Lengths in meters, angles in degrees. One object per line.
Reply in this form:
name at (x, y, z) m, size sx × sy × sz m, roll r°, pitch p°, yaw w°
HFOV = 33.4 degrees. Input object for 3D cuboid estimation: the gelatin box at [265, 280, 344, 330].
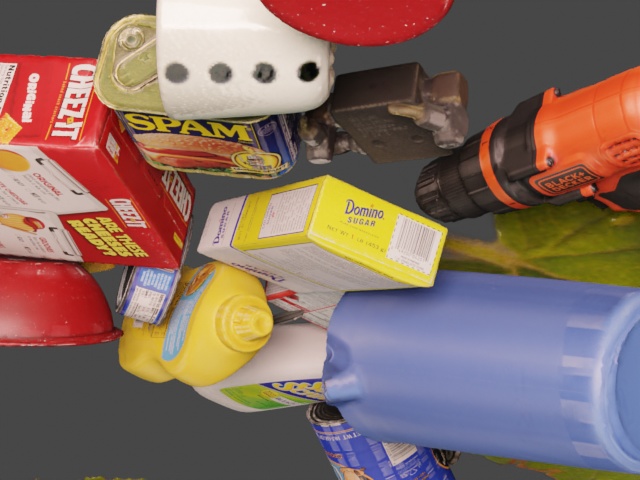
gelatin box at (0.011, 0.040, 0.841) m, size 0.073 × 0.030 × 0.089 m, roll 27°, pitch 150°, yaw -35°

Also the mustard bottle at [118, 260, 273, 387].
mustard bottle at (-0.088, 0.062, 0.806) m, size 0.058 × 0.096 × 0.192 m, roll 32°, pitch 161°, yaw -25°

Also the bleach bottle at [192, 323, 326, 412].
bleach bottle at (0.009, 0.106, 0.945) m, size 0.251 × 0.068 × 0.102 m, roll -12°, pitch 149°, yaw 36°

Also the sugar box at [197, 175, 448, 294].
sugar box at (-0.005, 0.001, 0.704) m, size 0.093 × 0.048 × 0.176 m, roll 24°, pitch 168°, yaw -25°

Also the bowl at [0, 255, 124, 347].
bowl at (-0.221, 0.040, 0.768) m, size 0.162 × 0.055 × 0.162 m, roll 4°, pitch -179°, yaw 0°

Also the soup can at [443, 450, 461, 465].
soup can at (0.088, 0.194, 1.093) m, size 0.102 × 0.068 × 0.068 m, roll -3°, pitch 152°, yaw 28°

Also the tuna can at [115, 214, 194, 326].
tuna can at (-0.121, 0.017, 0.778) m, size 0.033 × 0.086 × 0.086 m, roll 17°, pitch 154°, yaw -14°

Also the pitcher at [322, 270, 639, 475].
pitcher at (0.132, 0.080, 0.714) m, size 0.144 × 0.149 × 0.243 m, roll 38°, pitch 158°, yaw -30°

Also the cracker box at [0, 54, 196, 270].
cracker box at (-0.205, -0.051, 0.684) m, size 0.214 × 0.072 × 0.164 m, roll 4°, pitch 155°, yaw 12°

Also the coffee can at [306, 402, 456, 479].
coffee can at (0.062, 0.203, 1.004) m, size 0.103 × 0.102 × 0.140 m, roll -13°, pitch 108°, yaw 41°

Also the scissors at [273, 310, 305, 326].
scissors at (-0.075, 0.081, 0.870) m, size 0.016 × 0.096 × 0.202 m, roll 60°, pitch 166°, yaw -5°

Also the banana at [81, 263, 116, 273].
banana at (-0.257, 0.018, 0.898) m, size 0.198 × 0.037 × 0.069 m, roll -9°, pitch 167°, yaw 39°

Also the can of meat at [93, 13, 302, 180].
can of meat at (-0.062, -0.075, 0.588) m, size 0.102 × 0.057 × 0.084 m, roll 7°, pitch 161°, yaw 9°

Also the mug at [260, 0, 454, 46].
mug at (0.018, -0.135, 0.402) m, size 0.093 × 0.081 × 0.117 m, roll 10°, pitch 155°, yaw 0°

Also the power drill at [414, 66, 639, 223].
power drill at (0.171, -0.020, 0.614) m, size 0.187 × 0.057 × 0.185 m, roll 24°, pitch 156°, yaw -29°
